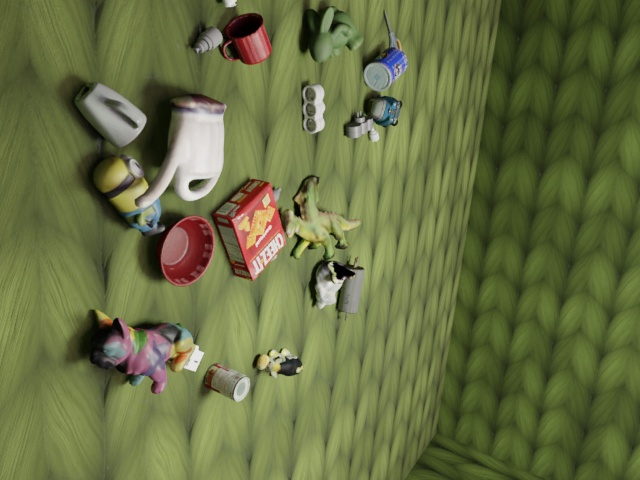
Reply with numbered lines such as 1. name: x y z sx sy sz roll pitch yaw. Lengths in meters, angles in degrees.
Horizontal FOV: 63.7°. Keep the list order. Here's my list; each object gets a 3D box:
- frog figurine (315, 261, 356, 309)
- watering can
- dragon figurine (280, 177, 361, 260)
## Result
1. frog figurine: 0.026 0.150 1.756 0.156 0.123 0.140 -51 175 34
2. watering can: -0.269 -0.184 1.049 0.351 0.104 0.222 -48 144 -73
3. dragon figurine: 0.005 -0.081 1.609 0.417 0.122 0.239 -36 123 -50
